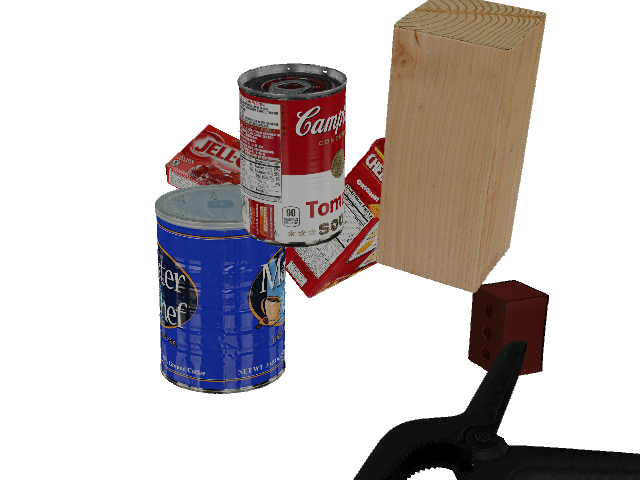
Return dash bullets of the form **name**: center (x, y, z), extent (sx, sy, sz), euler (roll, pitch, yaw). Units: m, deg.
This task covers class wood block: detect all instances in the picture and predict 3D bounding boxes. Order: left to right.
- **wood block**: center (0.107, -0.076, 0.839), extent (0.091, 0.206, 0.090), euler (18, 35, 23)

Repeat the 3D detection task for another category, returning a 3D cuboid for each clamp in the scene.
- **clamp**: center (0.102, 0.133, 0.693), extent (0.209, 0.036, 0.165), euler (-13, 31, -20)

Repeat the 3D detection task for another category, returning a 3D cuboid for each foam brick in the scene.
- **foam brick**: center (0.176, 0.082, 1.002), extent (0.051, 0.078, 0.053), euler (-7, 18, -27)

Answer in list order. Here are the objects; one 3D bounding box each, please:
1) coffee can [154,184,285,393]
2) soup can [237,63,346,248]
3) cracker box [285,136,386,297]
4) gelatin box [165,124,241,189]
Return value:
- **coffee can**: center (-0.078, 0.036, 0.847), extent (0.103, 0.140, 0.103), euler (1, 18, -1)
- **soup can**: center (-0.018, -0.054, 0.681), extent (0.068, 0.102, 0.068), euler (0, 25, 0)
- **cracker box**: center (0.067, -0.041, 1.252), extent (0.163, 0.072, 0.214), euler (-24, -21, -50)
- **gelatin box**: center (-0.096, -0.069, 1.050), extent (0.089, 0.030, 0.073), euler (29, 52, 17)
